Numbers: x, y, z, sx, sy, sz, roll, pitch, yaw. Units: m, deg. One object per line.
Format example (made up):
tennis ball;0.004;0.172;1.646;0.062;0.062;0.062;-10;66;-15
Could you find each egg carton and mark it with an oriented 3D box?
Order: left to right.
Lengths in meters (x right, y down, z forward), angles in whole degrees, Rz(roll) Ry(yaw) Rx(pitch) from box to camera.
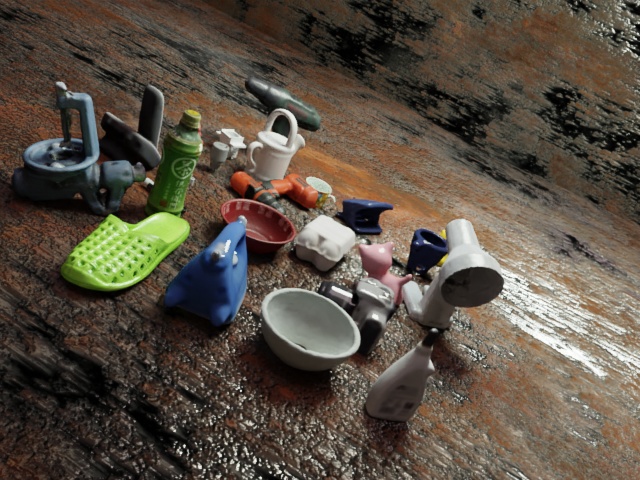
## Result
egg carton;0.011;0.004;1.232;0.107;0.069;0.150;30;26;9

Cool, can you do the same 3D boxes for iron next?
iron;-0.161;0.027;0.957;0.118;0.141;0.258;23;26;-4

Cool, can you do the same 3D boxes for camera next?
camera;0.062;0.113;1.039;0.137;0.101;0.143;25;26;0

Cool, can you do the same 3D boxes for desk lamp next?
desk lamp;0.260;0.076;1.152;0.118;0.213;0.203;17;27;-16

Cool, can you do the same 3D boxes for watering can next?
watering can;-0.110;-0.234;1.427;0.101;0.194;0.173;29;26;8

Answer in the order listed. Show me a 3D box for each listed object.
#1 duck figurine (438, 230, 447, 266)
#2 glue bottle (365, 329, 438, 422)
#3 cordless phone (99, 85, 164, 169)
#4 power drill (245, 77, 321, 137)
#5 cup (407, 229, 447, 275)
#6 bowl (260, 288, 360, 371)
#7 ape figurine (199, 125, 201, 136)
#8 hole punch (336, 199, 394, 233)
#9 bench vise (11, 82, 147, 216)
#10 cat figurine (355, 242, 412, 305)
duck figurine;0.309;0.012;1.457;0.104;0.086;0.077;23;26;-4
glue bottle;0.134;0.200;0.858;0.078;0.173;0.037;15;28;-19
cordless phone;-0.395;-0.258;1.234;0.147;0.185;0.094;34;27;17
power drill;-0.121;-0.308;1.538;0.230;0.208;0.075;12;29;-24
cup;0.238;0.035;1.343;0.118;0.095;0.091;-8;41;-48
bowl;-0.025;0.155;0.915;0.167;0.074;0.167;20;26;-10
ape figurine;-0.316;-0.246;1.388;0.078;0.092;0.076;1;35;-39
hole punch;0.113;-0.077;1.448;0.109;0.091;0.100;0;36;-41
bench vise;-0.411;-0.161;1.001;0.208;0.219;0.121;-3;38;-44
cat figurine;0.129;0.062;1.173;0.127;0.117;0.067;35;28;19
